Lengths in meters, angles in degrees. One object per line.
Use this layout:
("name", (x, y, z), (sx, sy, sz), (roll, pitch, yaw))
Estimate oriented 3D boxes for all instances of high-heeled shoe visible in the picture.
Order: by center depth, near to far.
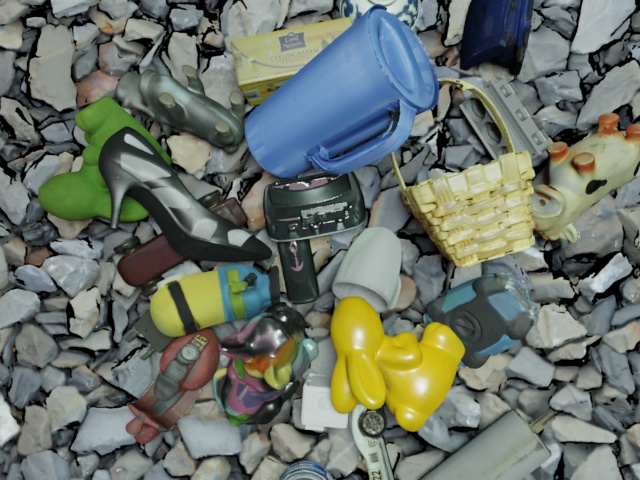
("high-heeled shoe", (-0.175, -0.057, 0.730), (0.248, 0.086, 0.145), (16, 67, -28))

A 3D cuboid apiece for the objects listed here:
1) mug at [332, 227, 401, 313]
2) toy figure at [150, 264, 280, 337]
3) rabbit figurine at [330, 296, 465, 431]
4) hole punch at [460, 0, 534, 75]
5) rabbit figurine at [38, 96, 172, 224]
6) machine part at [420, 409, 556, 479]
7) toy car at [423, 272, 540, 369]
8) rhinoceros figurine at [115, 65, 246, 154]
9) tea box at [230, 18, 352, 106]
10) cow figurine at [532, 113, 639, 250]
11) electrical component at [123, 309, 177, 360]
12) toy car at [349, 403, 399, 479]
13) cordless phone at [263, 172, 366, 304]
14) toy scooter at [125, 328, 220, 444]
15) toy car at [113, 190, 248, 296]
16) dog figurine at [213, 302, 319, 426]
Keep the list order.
("mug", (0.081, 0.042, 0.751), (0.109, 0.081, 0.107), (37, 61, -29))
("toy figure", (-0.144, 0.080, 0.748), (0.180, 0.089, 0.082), (-6, 123, -8))
("rabbit figurine", (0.075, 0.154, 0.695), (0.173, 0.122, 0.162), (46, 55, -7))
("hole punch", (0.250, -0.302, 0.754), (0.092, 0.115, 0.142), (11, 87, 12))
("rabbit figurine", (-0.310, -0.088, 0.767), (0.159, 0.121, 0.170), (45, 74, -17))
("machine part", (0.222, 0.310, 0.729), (0.243, 0.079, 0.079), (-39, 85, 0))
("toy car", (0.226, 0.094, 0.726), (0.103, 0.161, 0.109), (-27, 75, -43))
("rhinoceros figurine", (-0.197, -0.191, 0.774), (0.190, 0.112, 0.073), (22, 71, -8))
("tea box", (-0.032, -0.252, 0.770), (0.170, 0.098, 0.068), (-11, 86, 1))
("cow figurine", (0.353, -0.074, 0.737), (0.195, 0.086, 0.127), (-31, 127, -14))
("electrical component", (-0.241, 0.129, 0.793), (0.094, 0.021, 0.063), (-42, 85, 0))
("toy car", (0.078, 0.301, 0.737), (0.056, 0.073, 0.201), (-15, 86, 2))
("cordless phone", (-0.001, -0.003, 0.771), (0.147, 0.089, 0.184), (-10, 97, 2))
("toy scooter", (-0.207, 0.203, 0.730), (0.075, 0.135, 0.184), (32, 87, 6))
("toy car", (-0.201, 0.003, 0.784), (0.202, 0.053, 0.089), (-31, 101, 0))
("dog figurine", (-0.081, 0.165, 0.685), (0.108, 0.219, 0.191), (35, 88, 8))
